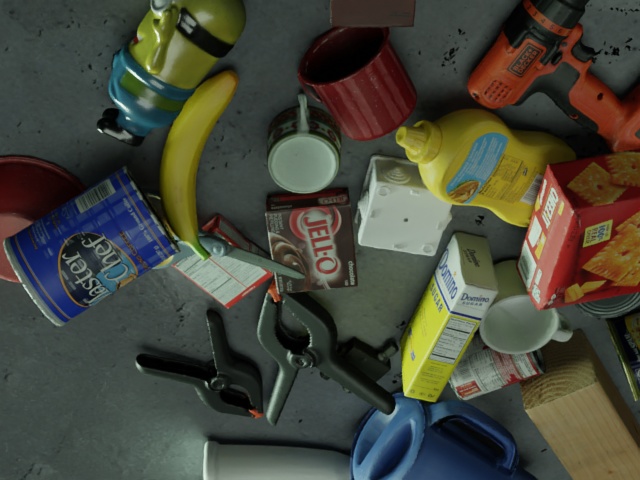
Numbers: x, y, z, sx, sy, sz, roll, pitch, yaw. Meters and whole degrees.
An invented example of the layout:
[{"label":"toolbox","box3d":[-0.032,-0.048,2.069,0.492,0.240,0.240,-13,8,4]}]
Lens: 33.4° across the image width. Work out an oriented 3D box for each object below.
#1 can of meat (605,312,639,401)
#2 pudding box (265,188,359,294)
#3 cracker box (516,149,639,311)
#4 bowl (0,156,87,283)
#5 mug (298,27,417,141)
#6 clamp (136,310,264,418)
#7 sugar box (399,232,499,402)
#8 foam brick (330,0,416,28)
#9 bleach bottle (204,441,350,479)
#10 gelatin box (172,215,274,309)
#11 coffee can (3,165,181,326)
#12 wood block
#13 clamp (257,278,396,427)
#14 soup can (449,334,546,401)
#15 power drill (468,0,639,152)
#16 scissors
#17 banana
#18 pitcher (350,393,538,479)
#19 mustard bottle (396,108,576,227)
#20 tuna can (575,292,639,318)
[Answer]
[{"label":"can of meat","box3d":[0.378,0.122,1.201,0.084,0.102,0.057,-20,125,11]},{"label":"pudding box","box3d":[-0.008,0.001,1.144,0.090,0.039,0.113,-5,128,3]},{"label":"cracker box","box3d":[0.319,-0.015,1.064,0.213,0.072,0.164,-9,142,-11]},{"label":"bowl","box3d":[-0.315,-0.008,1.127,0.162,0.055,0.162,0,128,0]},{"label":"mug","box3d":[0.030,-0.148,1.006,0.117,0.093,0.081,1,141,38]},{"label":"clamp","box3d":[-0.133,0.161,1.268,0.120,0.039,0.171,-22,125,17]},{"label":"sugar box","box3d":[0.138,0.086,1.177,0.048,0.093,0.176,12,126,-10]},{"label":"foam brick","box3d":[0.047,-0.226,0.960,0.078,0.051,0.053,1,129,-1]},{"label":"bleach bottle","box3d":[-0.020,0.304,1.366,0.251,0.068,0.102,-2,128,-2]},{"label":"gelatin box","box3d":[-0.106,0.024,1.167,0.073,0.030,0.089,-37,116,25]},{"label":"coffee can","box3d":[-0.224,0.006,1.057,0.140,0.103,0.102,-32,124,-4]},{"label":"wood block","box3d":[0.321,0.217,1.281,0.090,0.091,0.206,-26,123,18]},{"label":"clamp","box3d":[-0.024,0.136,1.239,0.165,0.036,0.210,-17,117,24]},{"label":"soup can","box3d":[0.200,0.139,1.234,0.102,0.068,0.068,-23,125,18]},{"label":"power drill","box3d":[0.260,-0.170,1.003,0.187,0.057,0.185,27,127,-16]},{"label":"scissors","box3d":[-0.121,0.019,1.129,0.202,0.016,0.096,33,117,1]},{"label":"banana","box3d":[-0.126,-0.080,1.068,0.070,0.037,0.198,14,112,10]},{"label":"pitcher","box3d":[0.171,0.290,1.317,0.242,0.145,0.149,32,165,-27]},{"label":"mustard bottle","box3d":[0.154,-0.077,1.041,0.191,0.058,0.096,15,119,-32]},{"label":"tuna can","box3d":[0.318,0.044,1.182,0.086,0.033,0.086,0,128,0]}]
